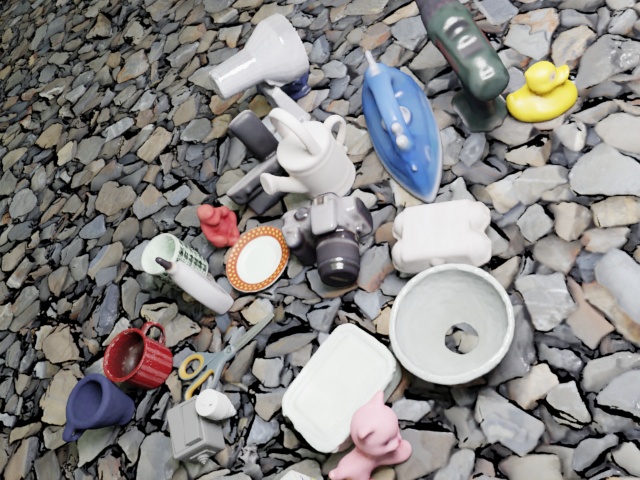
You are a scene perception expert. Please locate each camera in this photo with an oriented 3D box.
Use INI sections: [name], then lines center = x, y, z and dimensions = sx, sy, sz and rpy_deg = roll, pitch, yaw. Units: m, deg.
[camera]
center = 0.008, 0.003, 0.921
dimensions = 0.143, 0.101, 0.137
rpy_deg = -16, 56, 20

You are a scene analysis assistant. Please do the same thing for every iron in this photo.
[iron]
center = 0.128, -0.193, 0.942
dimensions = 0.118, 0.142, 0.258
rpy_deg = -24, 54, 15

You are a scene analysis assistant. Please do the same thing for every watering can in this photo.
[watering can]
center = -0.026, -0.145, 0.965
dimensions = 0.100, 0.195, 0.173
rpy_deg = 12, 70, 34

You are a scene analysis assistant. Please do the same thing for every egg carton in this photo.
[egg carton]
center = 0.179, -0.002, 0.849
dimensions = 0.150, 0.070, 0.107
rpy_deg = -8, 59, 25

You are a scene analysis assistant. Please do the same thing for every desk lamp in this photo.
[desk lamp]
center = -0.098, -0.282, 1.073
dimensions = 0.203, 0.214, 0.117
rpy_deg = -45, 51, -1

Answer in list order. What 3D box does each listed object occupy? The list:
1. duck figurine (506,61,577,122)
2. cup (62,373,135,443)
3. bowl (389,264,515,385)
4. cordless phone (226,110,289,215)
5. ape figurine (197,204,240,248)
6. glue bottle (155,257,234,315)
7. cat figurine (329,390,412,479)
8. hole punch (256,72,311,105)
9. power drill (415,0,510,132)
[duck figurine]
center = 0.339, -0.236, 0.886
dimensions = 0.104, 0.086, 0.077
rpy_deg = -14, 57, 22
[cup]
center = -0.368, 0.293, 0.965
dimensions = 0.091, 0.095, 0.118
rpy_deg = 22, 75, 36
[bowl]
center = 0.181, 0.121, 0.773
dimensions = 0.167, 0.075, 0.167
rpy_deg = -13, 57, 22
[cordless phone]
center = -0.129, -0.145, 1.029
dimensions = 0.147, 0.186, 0.094
rpy_deg = -42, 51, 1
[ape figurine]
center = -0.193, -0.032, 1.059
dimensions = 0.075, 0.092, 0.078
rpy_deg = 14, 70, 34
[glue bottle]
center = -0.218, 0.067, 0.962
dimensions = 0.037, 0.174, 0.077
rpy_deg = -49, 51, -4
[cat figurine]
center = 0.060, 0.261, 0.731
dimensions = 0.128, 0.118, 0.067
rpy_deg = -48, 51, -3
[hole punch]
center = -0.081, -0.346, 1.179
dimensions = 0.108, 0.091, 0.101
rpy_deg = -11, 58, 24
[power drill]
center = 0.225, -0.275, 0.893
dimensions = 0.075, 0.209, 0.229
rpy_deg = -31, 52, 10
